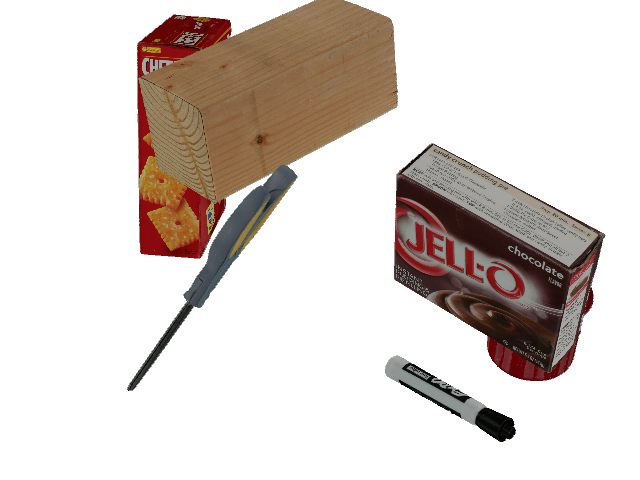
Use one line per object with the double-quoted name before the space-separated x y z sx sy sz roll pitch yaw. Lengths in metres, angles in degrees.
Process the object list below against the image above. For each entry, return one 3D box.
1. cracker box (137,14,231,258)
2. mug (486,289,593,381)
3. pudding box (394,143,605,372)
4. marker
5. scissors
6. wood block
"cracker box" -0.136 -0.110 1.094 0.072 0.214 0.164 5 22 3
"mug" 0.193 0.067 0.990 0.093 0.081 0.117 -12 41 -14
"pudding box" 0.094 0.009 0.588 0.114 0.090 0.039 30 57 26
"marker" 0.097 0.118 0.802 0.020 0.020 0.121 0 19 -44
"scissors" -0.082 0.030 0.732 0.016 0.202 0.096 37 3 3
"wood block" -0.039 -0.127 0.917 0.205 0.091 0.090 -30 42 -29
